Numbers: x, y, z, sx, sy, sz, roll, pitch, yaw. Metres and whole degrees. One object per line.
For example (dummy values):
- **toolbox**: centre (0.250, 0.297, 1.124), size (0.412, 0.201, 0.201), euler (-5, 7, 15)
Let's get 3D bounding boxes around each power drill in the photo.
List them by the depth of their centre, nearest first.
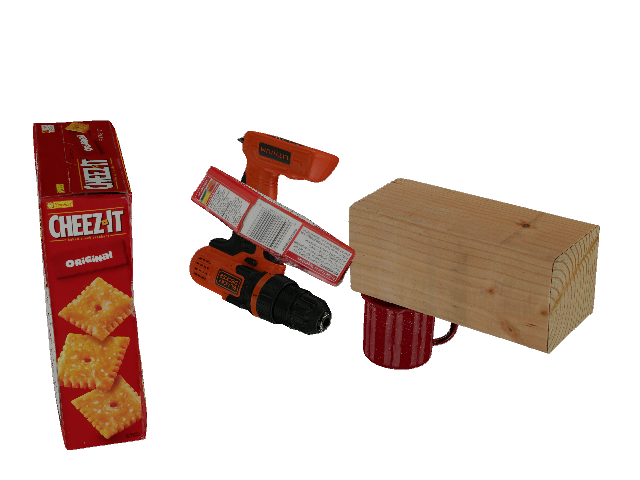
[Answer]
- **power drill**: centre (-0.045, -0.010, 1.120), size (0.185, 0.188, 0.057), euler (22, 8, 32)

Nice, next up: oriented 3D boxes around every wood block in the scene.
- **wood block**: centre (0.134, 0.016, 0.966), size (0.206, 0.090, 0.090), euler (17, 31, 35)

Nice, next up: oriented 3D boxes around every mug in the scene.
- **mug**: centre (0.103, 0.097, 1.245), size (0.117, 0.081, 0.093), euler (-1, 23, -8)

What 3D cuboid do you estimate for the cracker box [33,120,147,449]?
- **cracker box**: centre (-0.184, 0.030, 0.850), size (0.072, 0.214, 0.164), euler (-5, 26, -15)

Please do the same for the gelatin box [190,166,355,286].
- **gelatin box**: centre (-0.030, -0.009, 0.692), size (0.089, 0.030, 0.073), euler (30, 2, -36)
